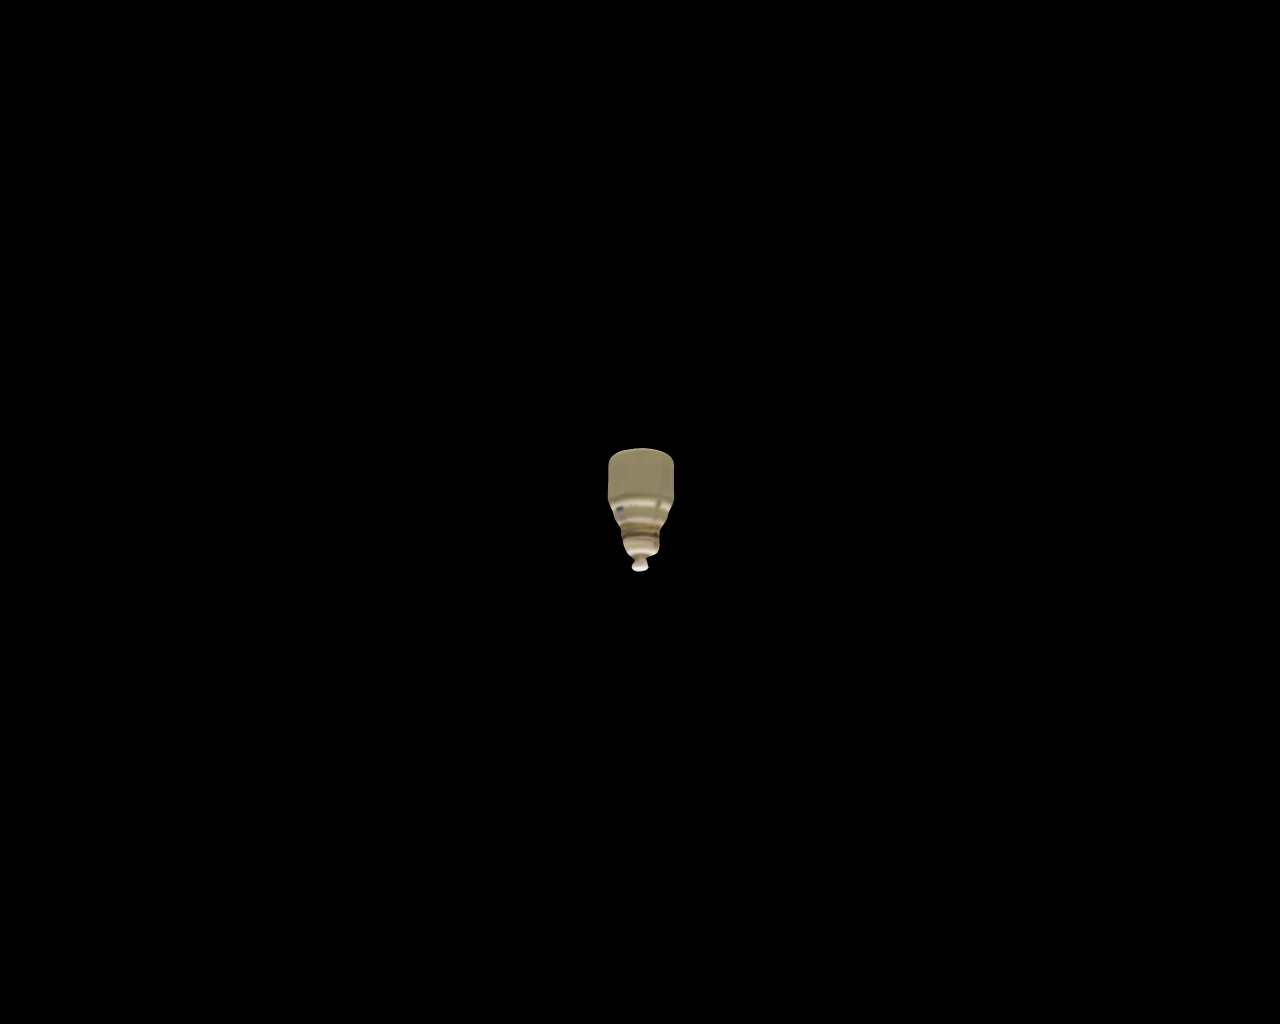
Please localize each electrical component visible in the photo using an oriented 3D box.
[{"bbox_3d":[0.001,-0.003,0.650,0.040,0.078,0.040,0,-14,0],"label":"electrical component"}]
